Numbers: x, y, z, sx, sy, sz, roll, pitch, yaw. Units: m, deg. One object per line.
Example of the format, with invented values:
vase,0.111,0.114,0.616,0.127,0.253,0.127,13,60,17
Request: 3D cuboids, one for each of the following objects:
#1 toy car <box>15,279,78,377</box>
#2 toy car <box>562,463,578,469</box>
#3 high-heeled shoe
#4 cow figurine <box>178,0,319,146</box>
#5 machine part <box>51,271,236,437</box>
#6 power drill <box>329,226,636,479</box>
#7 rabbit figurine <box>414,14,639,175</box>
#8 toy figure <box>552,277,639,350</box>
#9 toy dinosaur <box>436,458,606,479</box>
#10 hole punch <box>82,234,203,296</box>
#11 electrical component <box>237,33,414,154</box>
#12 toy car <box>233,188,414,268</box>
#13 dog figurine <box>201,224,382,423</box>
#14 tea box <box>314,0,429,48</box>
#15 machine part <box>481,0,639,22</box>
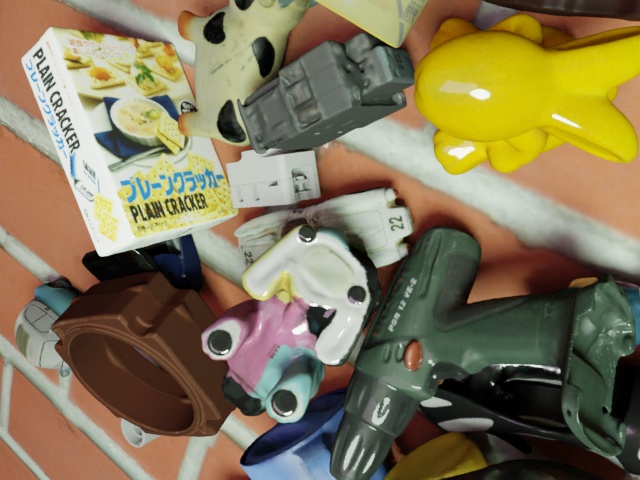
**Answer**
toy car,-0.387,0.132,0.788,0.162,0.103,0.109,33,116,19
toy car,0.244,0.256,0.444,0.202,0.053,0.089,43,158,18
high-heeled shoe,0.177,0.112,0.425,0.145,0.086,0.248,38,140,-3
cow figurine,-0.069,-0.186,0.521,0.127,0.085,0.194,19,116,21
machine part,-0.203,0.143,0.643,0.202,0.087,0.200,-12,119,32
power drill,0.114,0.098,0.405,0.207,0.086,0.232,-8,55,55
rabbit figurine,0.132,-0.094,0.368,0.163,0.173,0.121,17,106,32
toy figure,0.242,0.055,0.406,0.155,0.058,0.064,-19,121,32
toy dinosaur,0.176,0.226,0.359,0.405,0.192,0.131,26,149,31
hole punch,-0.210,0.029,0.673,0.142,0.092,0.115,-14,122,31
electrical component,0.013,-0.125,0.468,0.134,0.115,0.058,-20,93,36
toy car,-0.001,-0.002,0.541,0.202,0.056,0.073,-11,96,34
dog figurine,-0.028,0.089,0.522,0.108,0.219,0.191,36,80,7
tea box,0.003,-0.228,0.413,0.169,0.098,0.068,25,120,-14
machine part,0.170,-0.176,0.327,0.180,0.179,0.056,19,110,27
